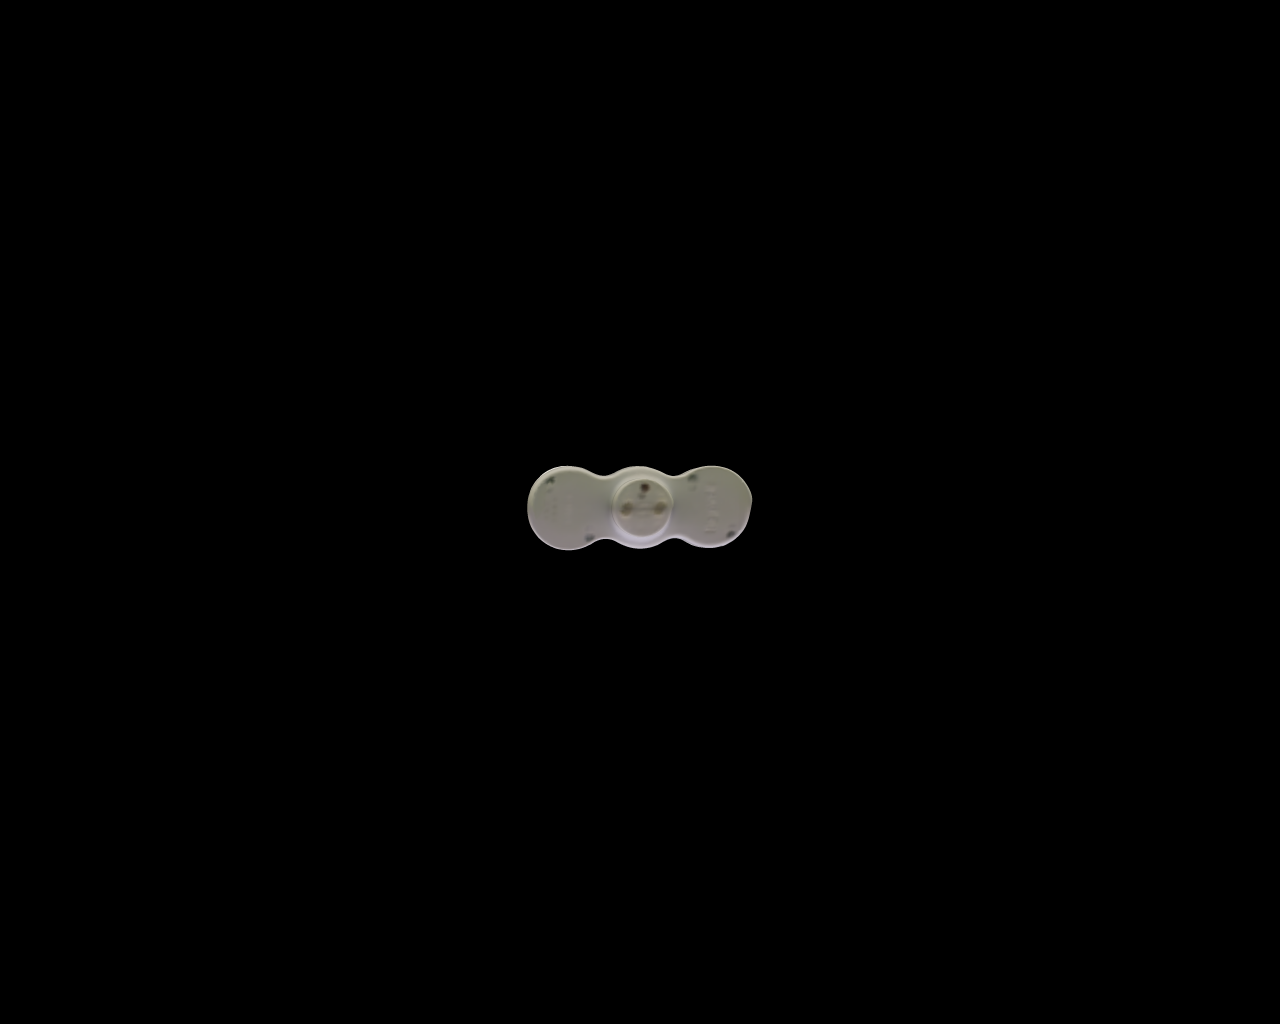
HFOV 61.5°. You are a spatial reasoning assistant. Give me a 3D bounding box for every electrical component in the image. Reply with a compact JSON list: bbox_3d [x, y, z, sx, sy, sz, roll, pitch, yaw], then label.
[{"bbox_3d":[0.001,-0.003,0.650,0.138,0.052,0.073,0,0,-4],"label":"electrical component"}]
